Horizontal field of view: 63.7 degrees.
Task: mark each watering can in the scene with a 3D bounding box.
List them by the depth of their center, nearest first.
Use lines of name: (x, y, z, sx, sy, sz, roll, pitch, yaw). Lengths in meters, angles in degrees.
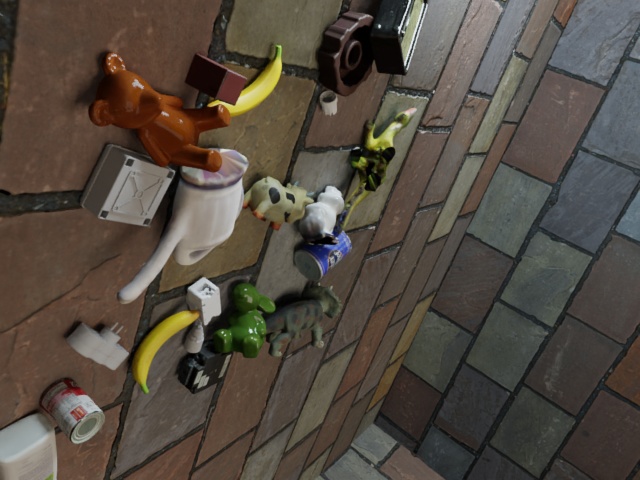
watering can: (-0.228, -0.041, 0.929, 0.354, 0.104, 0.220, -47, 157, -57)

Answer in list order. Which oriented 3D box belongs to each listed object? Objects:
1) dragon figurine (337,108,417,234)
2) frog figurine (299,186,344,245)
dragon figurine: (0.167, -0.208, 1.512, 0.407, 0.123, 0.243, -63, 162, 11)
frog figurine: (0.004, -0.070, 1.389, 0.136, 0.122, 0.161, 23, 62, -56)
